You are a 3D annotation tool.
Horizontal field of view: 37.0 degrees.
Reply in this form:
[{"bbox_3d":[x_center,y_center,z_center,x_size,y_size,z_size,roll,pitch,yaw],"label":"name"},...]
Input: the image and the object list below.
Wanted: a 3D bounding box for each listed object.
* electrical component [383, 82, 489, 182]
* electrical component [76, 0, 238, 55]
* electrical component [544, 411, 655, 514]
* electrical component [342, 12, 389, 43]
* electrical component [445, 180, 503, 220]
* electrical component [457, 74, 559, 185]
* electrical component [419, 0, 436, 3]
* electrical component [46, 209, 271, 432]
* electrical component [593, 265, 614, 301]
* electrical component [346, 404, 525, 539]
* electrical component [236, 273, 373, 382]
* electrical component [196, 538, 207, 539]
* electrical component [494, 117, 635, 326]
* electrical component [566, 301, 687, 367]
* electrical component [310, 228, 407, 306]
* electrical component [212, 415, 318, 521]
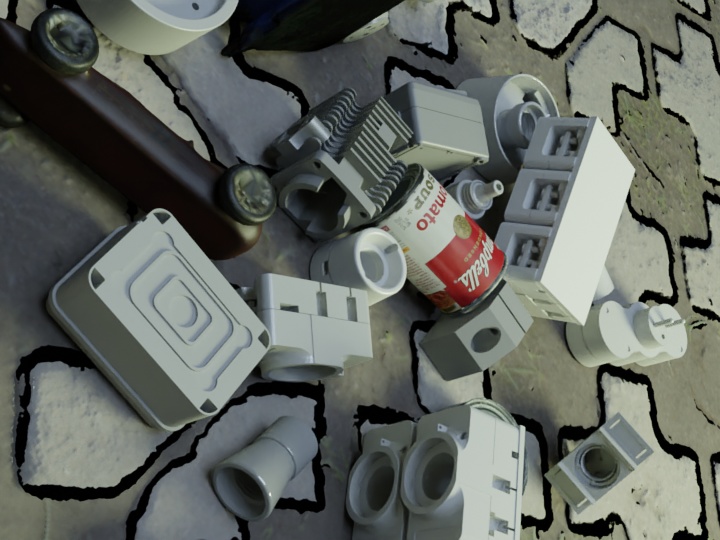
[{"bbox_3d":[0.046,-0.111,0.849,0.096,0.062,0.061,6,69,-42],"label":"electrical component"},{"bbox_3d":[-0.140,-0.194,0.708,0.108,0.060,0.108,18,62,-37],"label":"electrical component"},{"bbox_3d":[0.196,0.155,0.876,0.042,0.081,0.064,50,14,12],"label":"electrical component"},{"bbox_3d":[-0.006,-0.214,0.854,0.045,0.045,0.055,-25,92,-46],"label":"electrical component"},{"bbox_3d":[0.090,-0.057,0.868,0.035,0.061,0.035,16,64,-37],"label":"electrical component"},{"bbox_3d":[0.129,-0.125,0.949,0.099,0.064,0.099,3,85,-41],"label":"electrical component"},{"bbox_3d":[0.052,-0.267,0.922,0.057,0.058,0.078,34,52,-25],"label":"electrical component"},{"bbox_3d":[-0.120,0.031,0.640,0.113,0.057,0.078,52,46,-15],"label":"electrical component"},{"bbox_3d":[0.201,-0.003,0.968,0.044,0.044,0.065,-36,104,-45],"label":"electrical component"},{"bbox_3d":[0.042,0.189,0.694,0.060,0.105,0.186,27,57,-33],"label":"electrical component"},{"bbox_3d":[-0.040,0.041,0.715,0.089,0.050,0.055,11,66,-40],"label":"electrical component"},{"bbox_3d":[-0.083,0.208,0.613,0.077,0.043,0.079,46,48,-20],"label":"electrical component"},{"bbox_3d":[0.166,-0.042,0.900,0.089,0.062,0.150,39,67,-47],"label":"electrical component"},{"bbox_3d":[0.257,0.054,0.972,0.138,0.074,0.052,4,71,-42],"label":"electrical component"},{"bbox_3d":[0.000,0.000,0.772,0.055,0.047,0.055,18,62,-38],"label":"electrical component"},{"bbox_3d":[-0.056,0.121,0.676,0.044,0.044,0.065,59,40,-8],"label":"electrical component"}]
